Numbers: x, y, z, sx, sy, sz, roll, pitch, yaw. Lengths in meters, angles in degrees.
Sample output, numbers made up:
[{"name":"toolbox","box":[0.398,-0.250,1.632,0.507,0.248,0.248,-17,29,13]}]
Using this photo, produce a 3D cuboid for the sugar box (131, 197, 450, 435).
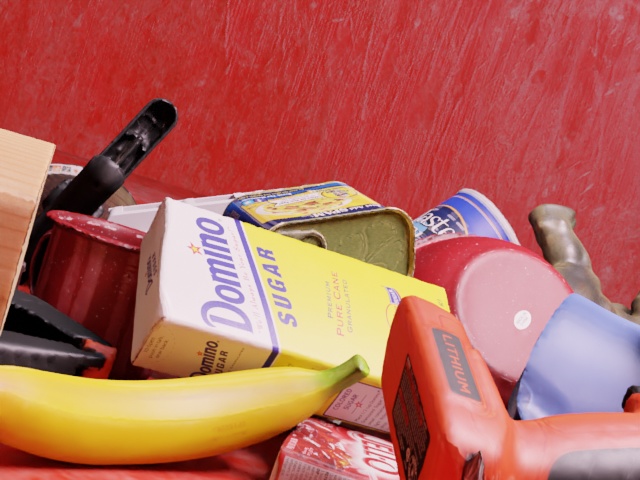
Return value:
[{"name":"sugar box","box":[-0.010,0.044,0.574,0.176,0.048,0.093,20,37,-22]}]

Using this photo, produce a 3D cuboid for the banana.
[{"name":"banana","box":[-0.073,0.073,0.479,0.197,0.070,0.037,0,45,-36]}]

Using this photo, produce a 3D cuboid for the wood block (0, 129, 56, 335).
[{"name":"wood block","box":[-0.236,-0.022,0.483,0.206,0.090,0.091,16,19,-14]}]

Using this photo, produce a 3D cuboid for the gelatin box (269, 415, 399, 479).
[{"name":"gelatin box","box":[0.016,0.116,0.528,0.073,0.030,0.089,19,4,5]}]

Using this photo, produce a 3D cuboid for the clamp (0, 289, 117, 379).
[{"name":"clamp","box":[-0.211,0.037,0.549,0.210,0.036,0.164,22,13,8]}]

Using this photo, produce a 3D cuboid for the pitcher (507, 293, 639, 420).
[{"name":"pitcher","box":[0.214,0.131,0.545,0.243,0.149,0.145,23,-35,22]}]

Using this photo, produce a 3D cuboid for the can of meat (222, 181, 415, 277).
[{"name":"can of meat","box":[-0.004,0.001,0.669,0.102,0.057,0.084,-9,20,-21]}]

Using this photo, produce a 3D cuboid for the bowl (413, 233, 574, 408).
[{"name":"bowl","box":[0.114,0.058,0.676,0.162,0.162,0.055,17,-30,-15]}]

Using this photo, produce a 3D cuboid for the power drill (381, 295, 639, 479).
[{"name":"power drill","box":[0.124,0.067,0.449,0.187,0.057,0.184,4,30,-7]}]

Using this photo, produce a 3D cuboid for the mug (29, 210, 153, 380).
[{"name":"mug","box":[-0.137,0.031,0.642,0.117,0.081,0.093,21,5,35]}]

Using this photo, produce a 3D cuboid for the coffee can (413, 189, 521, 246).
[{"name":"coffee can","box":[0.100,0.031,0.970,0.103,0.140,0.103,54,-15,21]}]

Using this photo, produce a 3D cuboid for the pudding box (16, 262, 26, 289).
[{"name":"pudding box","box":[-0.264,0.008,0.697,0.114,0.039,0.089,21,4,30]}]

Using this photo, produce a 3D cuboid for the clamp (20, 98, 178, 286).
[{"name":"clamp","box":[-0.167,-0.022,0.722,0.039,0.172,0.120,44,20,-4]}]

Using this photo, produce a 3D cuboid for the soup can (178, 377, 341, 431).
[{"name":"soup can","box":[-0.032,0.073,0.654,0.102,0.068,0.068,21,4,26]}]
